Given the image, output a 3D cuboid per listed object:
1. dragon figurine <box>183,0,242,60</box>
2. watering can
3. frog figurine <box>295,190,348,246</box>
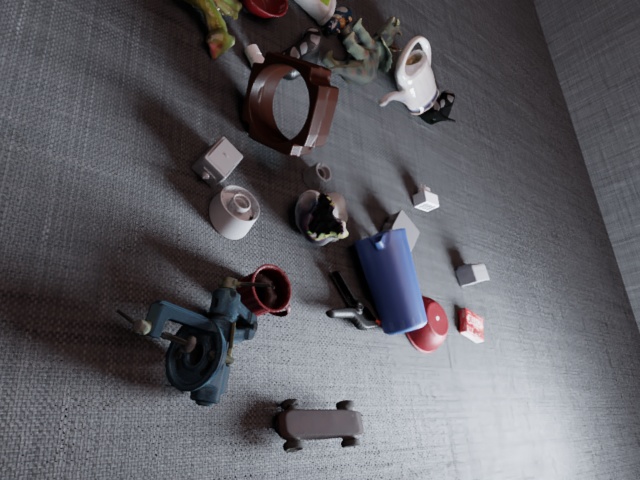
[{"bbox_3d":[-0.281,-0.620,1.216,0.241,0.121,0.416,17,59,-59],"label":"dragon figurine"},{"bbox_3d":[0.289,-0.494,1.659,0.353,0.104,0.220,-61,139,-24],"label":"watering can"},{"bbox_3d":[0.004,-0.061,1.204,0.136,0.122,0.161,41,10,-12],"label":"frog figurine"}]
